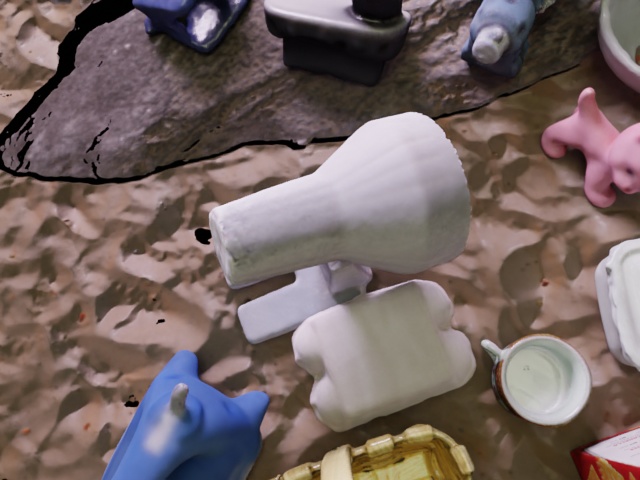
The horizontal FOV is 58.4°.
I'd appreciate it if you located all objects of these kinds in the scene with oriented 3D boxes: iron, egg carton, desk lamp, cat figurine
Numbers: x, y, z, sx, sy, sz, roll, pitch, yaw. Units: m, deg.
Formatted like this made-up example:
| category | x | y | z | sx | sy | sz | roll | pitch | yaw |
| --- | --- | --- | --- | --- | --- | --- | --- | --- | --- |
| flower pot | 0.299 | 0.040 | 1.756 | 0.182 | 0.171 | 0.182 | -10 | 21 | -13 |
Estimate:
| category | x | y | z | sx | sy | sz | roll | pitch | yaw |
| --- | --- | --- | --- | --- | --- | --- | --- | --- | --- |
| iron | -0.147 | 0.221 | 0.457 | 0.118 | 0.141 | 0.258 | 26 | 78 | 11 |
| egg carton | 0.055 | 0.099 | 0.512 | 0.150 | 0.069 | 0.107 | -21 | 74 | -1 |
| desk lamp | 0.004 | 0.002 | 0.467 | 0.203 | 0.213 | 0.118 | -22 | 74 | -1 |
| cat figurine | 0.277 | -0.086 | 0.519 | 0.067 | 0.118 | 0.127 | -37 | 75 | -6 |

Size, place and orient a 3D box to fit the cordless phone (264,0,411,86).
| category | x | y | z | sx | sy | sz | roll | pitch | yaw |
| --- | --- | --- | --- | --- | --- | --- | --- | --- | --- |
| cordless phone | 0.015 | -0.240 | 0.545 | 0.147 | 0.185 | 0.094 | 11 | 76 | 7 |

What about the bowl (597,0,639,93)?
| category | x | y | z | sx | sy | sz | roll | pitch | yaw |
| --- | --- | --- | --- | --- | --- | --- | --- | --- | --- |
| bowl | 0.350 | -0.201 | 0.567 | 0.167 | 0.075 | 0.167 | -1 | 75 | 4 |

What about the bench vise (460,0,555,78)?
| category | x | y | z | sx | sy | sz | roll | pitch | yaw |
| --- | --- | --- | --- | --- | --- | --- | --- | --- | --- |
| bench vise | 0.207 | -0.263 | 0.519 | 0.121 | 0.220 | 0.207 | 7 | 76 | 7 |

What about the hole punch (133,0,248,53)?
| category | x | y | z | sx | sy | sz | roll | pitch | yaw |
| --- | --- | --- | --- | --- | --- | --- | --- | --- | --- |
| hole punch | -0.144 | -0.274 | 0.615 | 0.101 | 0.091 | 0.109 | 29 | 79 | 11 |
